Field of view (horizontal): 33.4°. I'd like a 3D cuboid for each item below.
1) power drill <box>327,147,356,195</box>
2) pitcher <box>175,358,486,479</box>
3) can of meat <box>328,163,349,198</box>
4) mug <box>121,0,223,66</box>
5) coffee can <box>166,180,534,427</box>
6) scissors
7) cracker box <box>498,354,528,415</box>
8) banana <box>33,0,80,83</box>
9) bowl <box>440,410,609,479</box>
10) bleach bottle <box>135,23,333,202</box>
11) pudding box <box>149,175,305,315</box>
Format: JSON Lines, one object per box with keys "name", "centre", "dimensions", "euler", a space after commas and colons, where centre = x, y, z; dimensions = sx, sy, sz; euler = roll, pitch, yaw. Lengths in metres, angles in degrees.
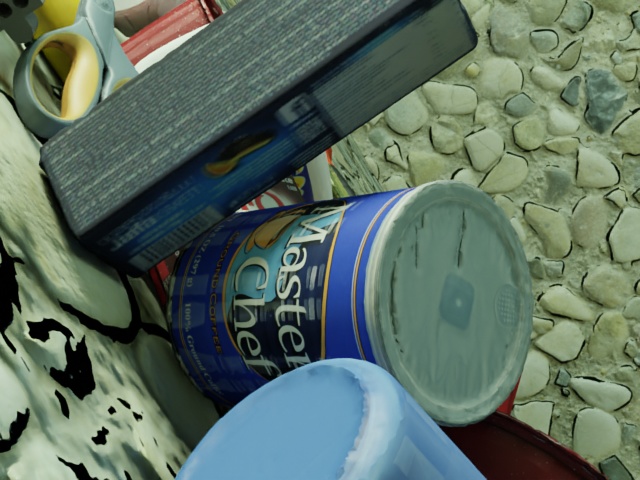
{"name": "power drill", "centre": [0.025, -0.007, 1.063], "dimensions": [0.188, 0.057, 0.184], "euler": [55, -18, 21]}
{"name": "pitcher", "centre": [0.052, 0.167, 0.415], "dimensions": [0.242, 0.149, 0.144], "euler": [52, 39, -23]}
{"name": "can of meat", "centre": [-0.005, 0.001, 0.843], "dimensions": [0.102, 0.084, 0.057], "euler": [58, 8, -9]}
{"name": "mug", "centre": [-0.088, -0.106, 0.737], "dimensions": [0.117, 0.081, 0.093], "euler": [62, 8, 21]}
{"name": "coffee can", "centre": [0.011, 0.031, 0.492], "dimensions": [0.102, 0.141, 0.103], "euler": [5, 82, -43]}
{"name": "scissors", "centre": [-0.110, -0.110, 0.588], "dimensions": [0.096, 0.016, 0.201], "euler": [41, 35, -23]}
{"name": "cracker box", "centre": [0.107, 0.100, 0.938], "dimensions": [0.213, 0.072, 0.164], "euler": [53, 49, -44]}
{"name": "banana", "centre": [-0.160, -0.152, 0.618], "dimensions": [0.198, 0.037, 0.069], "euler": [61, 8, 14]}
{"name": "bowl", "centre": [0.076, 0.141, 0.539], "dimensions": [0.162, 0.055, 0.162], "euler": [24, -28, 13]}
{"name": "bleach bottle", "centre": [-0.032, -0.039, 0.701], "dimensions": [0.250, 0.102, 0.068], "euler": [61, 7, -58]}
{"name": "pudding box", "centre": [-0.048, 0.000, 0.594], "dimensions": [0.113, 0.039, 0.090], "euler": [9, 46, -46]}
